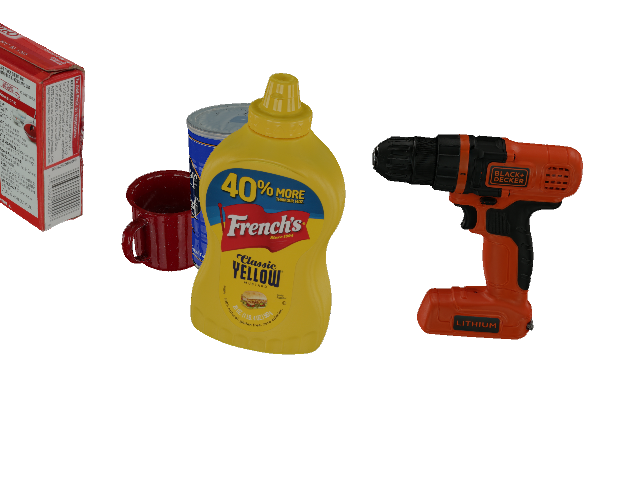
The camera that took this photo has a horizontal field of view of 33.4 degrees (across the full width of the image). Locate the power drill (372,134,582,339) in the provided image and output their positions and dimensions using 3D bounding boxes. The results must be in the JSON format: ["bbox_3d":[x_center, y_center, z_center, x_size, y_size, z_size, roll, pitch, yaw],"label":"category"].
[{"bbox_3d":[0.133,-0.005,0.967,0.184,0.188,0.057,5,26,2],"label":"power drill"}]

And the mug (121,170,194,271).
[{"bbox_3d":[-0.173,-0.014,1.174,0.093,0.081,0.117,23,40,26],"label":"mug"}]

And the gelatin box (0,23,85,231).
[{"bbox_3d":[-0.156,-0.060,0.552,0.073,0.089,0.030,29,38,29],"label":"gelatin box"}]

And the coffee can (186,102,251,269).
[{"bbox_3d":[-0.071,-0.047,0.994,0.103,0.140,0.103,0,22,0],"label":"coffee can"}]

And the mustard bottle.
[{"bbox_3d":[-0.033,-0.018,0.711,0.096,0.192,0.058,12,29,9],"label":"mustard bottle"}]
